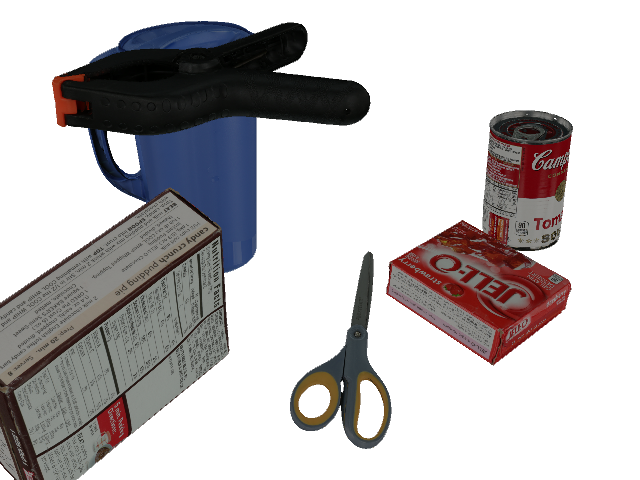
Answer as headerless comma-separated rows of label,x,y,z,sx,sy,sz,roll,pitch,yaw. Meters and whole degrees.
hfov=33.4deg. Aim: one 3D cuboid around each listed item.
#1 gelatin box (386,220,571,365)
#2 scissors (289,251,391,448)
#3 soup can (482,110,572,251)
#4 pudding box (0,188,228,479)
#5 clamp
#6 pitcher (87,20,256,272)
gelatin box,0.098,0.029,0.663,0.089,0.030,0.073,33,44,33
scissors,0.015,0.094,0.956,0.096,0.202,0.016,-4,-37,-6
soup can,0.173,-0.050,0.902,0.068,0.102,0.068,0,27,0
pudding box,-0.090,0.044,0.446,0.039,0.090,0.113,34,56,25
clamp,-0.066,-0.095,0.617,0.171,0.039,0.120,-3,25,-11
pitcher,-0.134,-0.090,1.070,0.149,0.243,0.144,12,29,26
